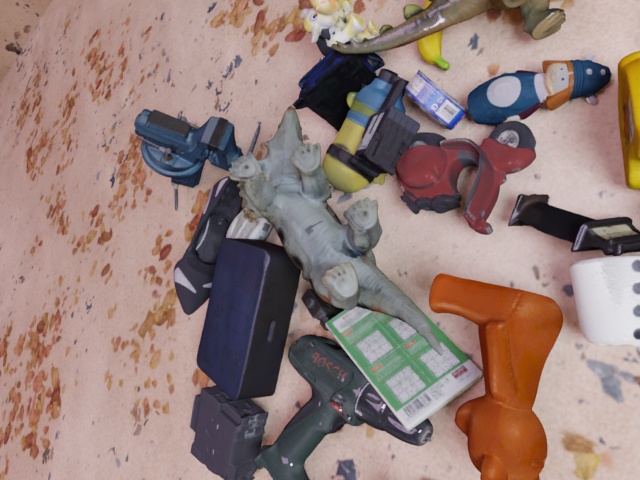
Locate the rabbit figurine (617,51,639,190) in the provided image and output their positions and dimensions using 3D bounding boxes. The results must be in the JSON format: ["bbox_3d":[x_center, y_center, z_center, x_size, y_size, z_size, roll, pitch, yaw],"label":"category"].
[{"bbox_3d":[0.370,-0.127,0.486,0.173,0.121,0.162,-2,63,28],"label":"rabbit figurine"}]

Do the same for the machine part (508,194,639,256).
[{"bbox_3d":[0.265,-0.014,0.555,0.139,0.084,0.039,32,129,53],"label":"machine part"}]

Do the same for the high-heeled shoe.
[{"bbox_3d":[-0.181,0.001,0.937,0.145,0.086,0.249,-41,37,39],"label":"high-heeled shoe"}]

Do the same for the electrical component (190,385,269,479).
[{"bbox_3d":[-0.146,0.287,0.815,0.134,0.058,0.114,18,99,44],"label":"electrical component"}]

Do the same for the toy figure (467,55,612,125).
[{"bbox_3d":[0.254,-0.174,0.632,0.155,0.058,0.064,-9,107,39],"label":"toy figure"}]

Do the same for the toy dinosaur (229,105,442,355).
[{"bbox_3d":[0.006,-0.001,0.677,0.131,0.192,0.405,-31,67,-3],"label":"toy dinosaur"}]

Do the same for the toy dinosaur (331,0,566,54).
[{"bbox_3d":[0.230,-0.337,0.652,0.471,0.105,0.199,-29,53,13],"label":"toy dinosaur"}]

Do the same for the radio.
[{"bbox_3d":[-0.112,0.114,0.827,0.131,0.073,0.229,19,98,46],"label":"radio"}]

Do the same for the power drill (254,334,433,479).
[{"bbox_3d":[0.012,0.243,0.685,0.232,0.086,0.207,38,106,44],"label":"power drill"}]

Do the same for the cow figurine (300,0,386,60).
[{"bbox_3d":[0.021,-0.317,0.820,0.098,0.167,0.068,-31,61,29],"label":"cow figurine"}]

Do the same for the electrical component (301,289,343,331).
[{"bbox_3d":[0.004,0.093,0.757,0.021,0.063,0.094,-51,47,18],"label":"electrical component"}]

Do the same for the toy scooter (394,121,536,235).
[{"bbox_3d":[0.167,-0.069,0.658,0.184,0.075,0.135,-2,71,39],"label":"toy scooter"}]

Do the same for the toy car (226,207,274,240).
[{"bbox_3d":[-0.101,-0.047,0.912,0.074,0.056,0.201,34,98,44],"label":"toy car"}]

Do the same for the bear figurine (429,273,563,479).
[{"bbox_3d":[0.175,0.145,0.546,0.132,0.120,0.195,11,87,48],"label":"bear figurine"}]

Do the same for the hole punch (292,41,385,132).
[{"bbox_3d":[0.038,-0.243,0.821,0.142,0.115,0.092,-29,49,32],"label":"hole punch"}]

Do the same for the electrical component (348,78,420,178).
[{"bbox_3d":[0.089,-0.142,0.690,0.119,0.048,0.075,-62,16,-8],"label":"electrical component"}]

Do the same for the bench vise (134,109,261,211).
[{"bbox_3d":[-0.244,-0.159,1.031,0.240,0.224,0.129,130,146,-60],"label":"bench vise"}]

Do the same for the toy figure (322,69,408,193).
[{"bbox_3d":[0.064,-0.154,0.765,0.082,0.089,0.180,47,119,47],"label":"toy figure"}]
